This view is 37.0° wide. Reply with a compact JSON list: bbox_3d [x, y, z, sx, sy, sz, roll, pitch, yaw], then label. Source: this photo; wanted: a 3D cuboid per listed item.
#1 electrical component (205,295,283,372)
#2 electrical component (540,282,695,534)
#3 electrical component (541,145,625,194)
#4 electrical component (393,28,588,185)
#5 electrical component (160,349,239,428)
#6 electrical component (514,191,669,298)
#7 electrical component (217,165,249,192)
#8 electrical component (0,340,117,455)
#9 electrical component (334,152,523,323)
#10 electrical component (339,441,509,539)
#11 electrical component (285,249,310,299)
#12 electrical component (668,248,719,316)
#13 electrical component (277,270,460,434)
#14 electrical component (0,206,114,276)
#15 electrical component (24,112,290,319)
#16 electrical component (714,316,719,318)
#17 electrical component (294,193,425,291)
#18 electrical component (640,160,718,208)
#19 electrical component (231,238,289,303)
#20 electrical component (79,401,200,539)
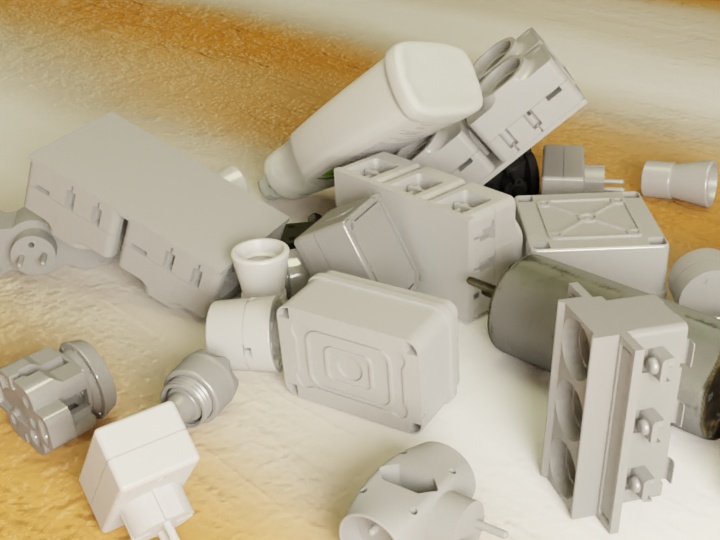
[{"bbox_3d":[-0.082,0.046,0.774,0.047,0.055,0.055,-2,27,10],"label":"electrical component"},{"bbox_3d":[0.147,0.077,0.620,0.063,0.121,0.078,-7,28,-14],"label":"electrical component"},{"bbox_3d":[0.206,-0.079,0.995,0.076,0.047,0.083,3,28,10],"label":"electrical component"},{"bbox_3d":[0.103,-0.131,0.977,0.186,0.060,0.105,-39,22,17],"label":"electrical component"},{"bbox_3d":[-0.112,0.084,0.714,0.043,0.043,0.062,10,31,22],"label":"electrical component"},{"bbox_3d":[0.183,-0.018,0.869,0.109,0.056,0.108,-2,27,1],"label":"electrical component"},{"bbox_3d":[-0.138,-0.070,1.012,0.055,0.045,0.045,-22,33,-32],"label":"electrical component"},{"bbox_3d":[-0.200,0.081,0.713,0.057,0.058,0.078,-28,37,-35],"label":"electrical component"},{"bbox_3d":[0.053,-0.031,0.871,0.062,0.089,0.150,-25,35,-36],"label":"electrical component"},{"bbox_3d":[0.042,0.138,0.595,0.079,0.043,0.077,16,33,32],"label":"electrical component"},{"bbox_3d":[-0.058,0.005,0.860,0.062,0.043,0.043,-9,28,-10],"label":"electrical component"},{"bbox_3d":[0.304,0.021,0.788,0.138,0.052,0.073,-1,27,3],"label":"electrical component"},{"bbox_3d":[0.007,0.053,0.727,0.113,0.078,0.057,14,35,29],"label":"electrical component"},{"bbox_3d":[-0.277,-0.020,0.918,0.138,0.052,0.073,-6,28,-7],"label":"electrical component"},{"bbox_3d":[-0.169,-0.045,0.887,0.186,0.060,0.105,31,37,12],"label":"electrical component"},{"bbox_3d":[0.260,0.054,0.739,0.081,0.043,0.043,0,28,6],"label":"electrical component"},{"bbox_3d":[0.000,0.000,0.828,0.061,0.096,0.062,-18,15,35],"label":"electrical component"},{"bbox_3d":[0.296,-0.083,1.003,0.065,0.044,0.044,8,29,29],"label":"electrical component"},{"bbox_3d":[-0.074,0.014,0.821,0.044,0.065,0.044,-2,27,1],"label":"electrical component"},{"bbox_3d":[-0.118,0.128,0.607,0.047,0.083,0.075,-20,70,-29],"label":"electrical component"}]
